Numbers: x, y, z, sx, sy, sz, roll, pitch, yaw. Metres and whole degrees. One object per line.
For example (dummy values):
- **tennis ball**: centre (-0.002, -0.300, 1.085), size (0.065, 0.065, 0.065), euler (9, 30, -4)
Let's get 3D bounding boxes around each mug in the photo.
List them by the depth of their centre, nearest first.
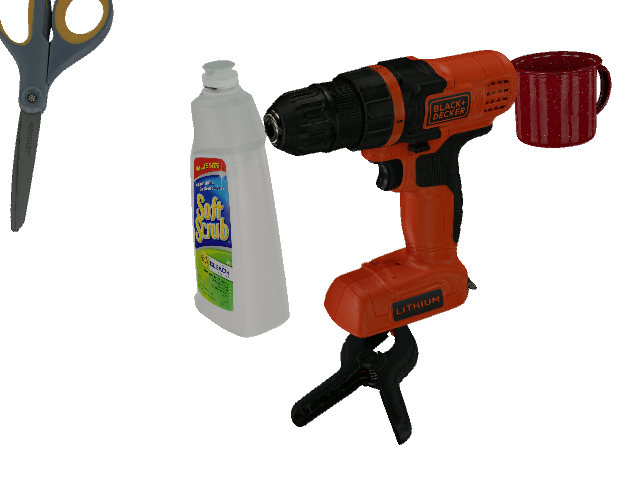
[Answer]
- **mug**: centre (0.252, -0.148, 1.102), size (0.117, 0.081, 0.093), euler (-17, 24, -26)

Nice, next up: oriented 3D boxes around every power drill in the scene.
- **power drill**: centre (0.045, -0.029, 0.714), size (0.184, 0.188, 0.057), euler (-14, 36, -26)

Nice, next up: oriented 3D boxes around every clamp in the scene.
- **clamp**: centre (0.059, 0.135, 1.065), size (0.120, 0.039, 0.171), euler (17, 48, 23)

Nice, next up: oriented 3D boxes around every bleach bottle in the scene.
- **bleach bottle**: centre (-0.083, -0.041, 0.974), size (0.068, 0.251, 0.103), euler (-22, 31, -31)

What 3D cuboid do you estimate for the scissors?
- **scissors**: centre (-0.187, -0.109, 0.762), size (0.096, 0.202, 0.016), euler (-10, -13, -11)
